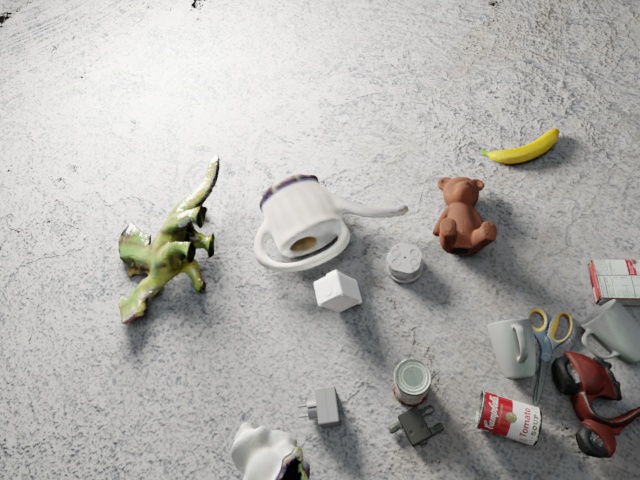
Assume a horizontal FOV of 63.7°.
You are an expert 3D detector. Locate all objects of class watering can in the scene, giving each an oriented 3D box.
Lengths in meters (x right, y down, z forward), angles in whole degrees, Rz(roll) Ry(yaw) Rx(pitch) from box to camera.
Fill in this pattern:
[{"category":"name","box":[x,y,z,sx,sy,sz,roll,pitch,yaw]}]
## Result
[{"category":"watering can","box":[0.004,-0.058,1.161,0.349,0.102,0.228,-25,59,-7]}]

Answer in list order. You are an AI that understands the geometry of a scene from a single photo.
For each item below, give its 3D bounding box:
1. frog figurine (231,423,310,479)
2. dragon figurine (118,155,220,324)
[{"category":"frog figurine","box":[-0.099,0.407,0.923,0.159,0.121,0.139,6,64,51]},{"category":"dragon figurine","box":[-0.362,-0.007,1.175,0.242,0.120,0.418,-1,64,17]}]
